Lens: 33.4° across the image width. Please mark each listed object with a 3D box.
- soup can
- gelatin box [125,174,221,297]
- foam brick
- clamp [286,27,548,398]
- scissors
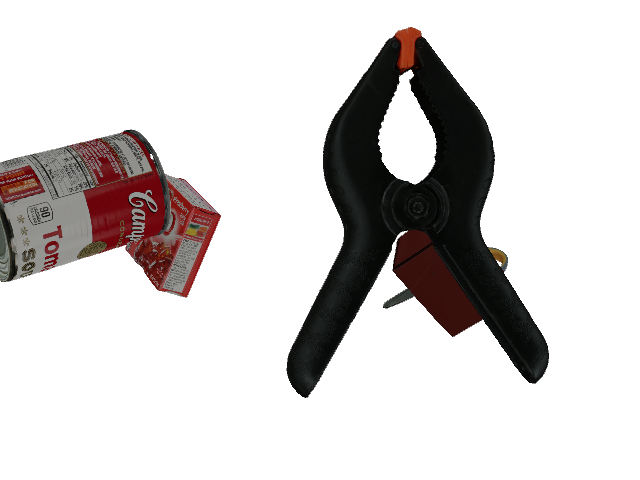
[{"bbox_3d":[-0.150,-0.022,0.634,0.102,0.068,0.069,-19,10,-32],"label":"soup can"},{"bbox_3d":[-0.120,-0.007,0.856,0.030,0.073,0.089,17,14,-33],"label":"gelatin box"},{"bbox_3d":[0.100,0.024,0.829,0.051,0.078,0.053,-35,18,25],"label":"foam brick"},{"bbox_3d":[0.032,-0.007,0.490,0.120,0.171,0.039,-11,-2,-12],"label":"clamp"},{"bbox_3d":[0.126,0.029,1.208,0.201,0.016,0.096,-11,41,-33],"label":"scissors"}]
